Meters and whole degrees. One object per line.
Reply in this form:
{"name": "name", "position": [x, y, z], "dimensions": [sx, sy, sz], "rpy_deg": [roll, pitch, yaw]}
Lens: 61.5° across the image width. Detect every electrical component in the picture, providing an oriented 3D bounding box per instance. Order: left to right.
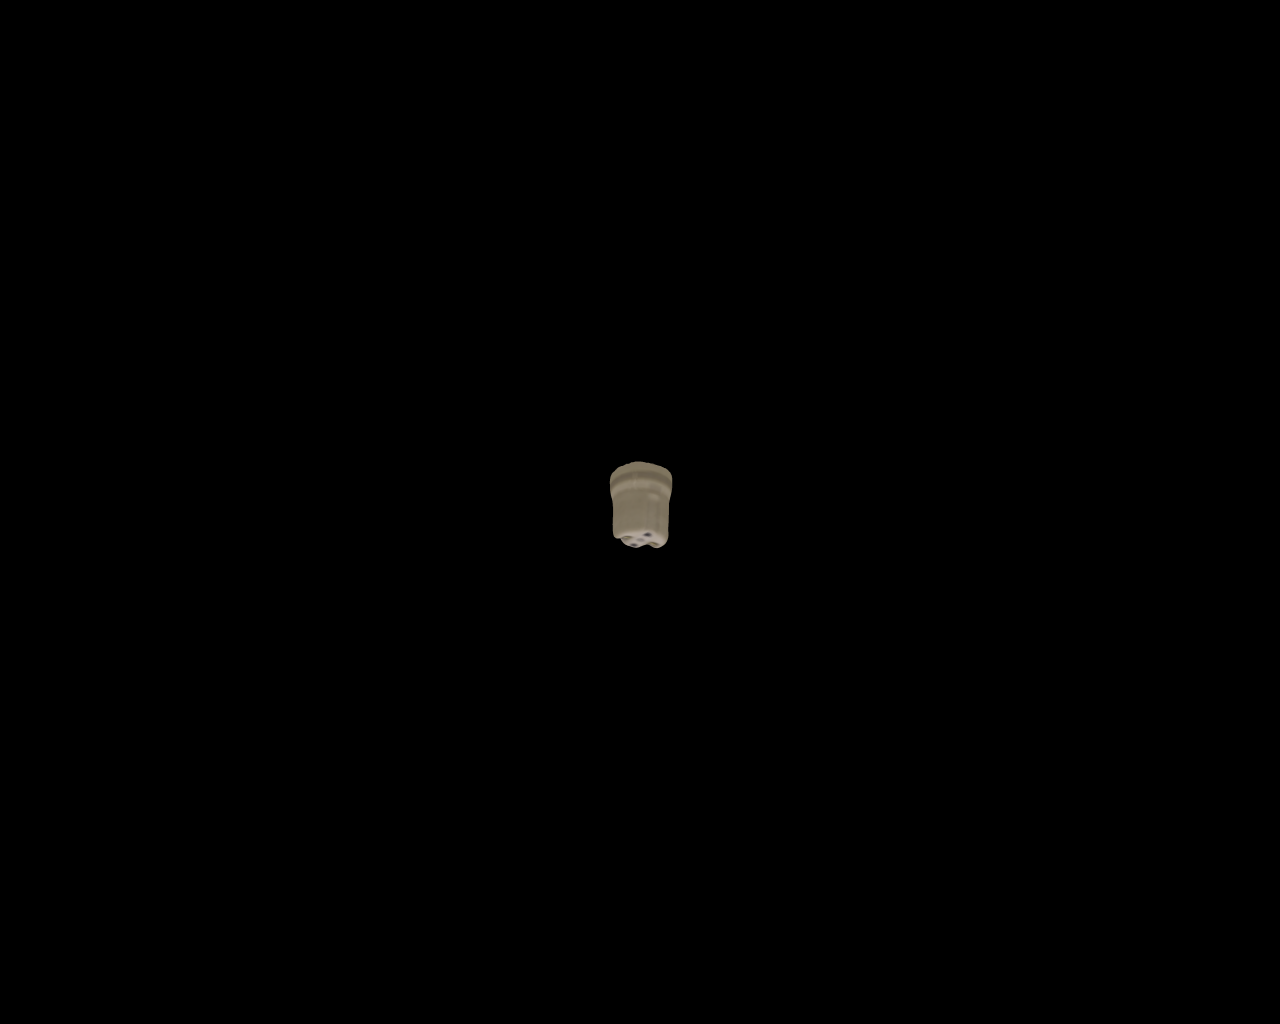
{"name": "electrical component", "position": [0.001, -0.003, 0.650], "dimensions": [0.040, 0.046, 0.040], "rpy_deg": [0, -28, 0]}
